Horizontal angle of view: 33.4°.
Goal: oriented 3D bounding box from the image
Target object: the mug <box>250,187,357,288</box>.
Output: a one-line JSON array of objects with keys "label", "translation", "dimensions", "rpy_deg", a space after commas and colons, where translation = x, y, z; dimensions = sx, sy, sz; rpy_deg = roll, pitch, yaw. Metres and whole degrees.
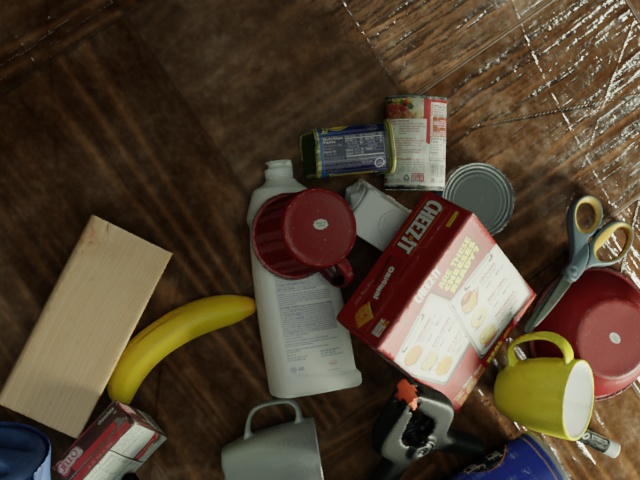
[{"label": "mug", "translation": [-0.007, 0.001, 1.083], "dimensions": [0.093, 0.082, 0.117], "rpy_deg": [-39, 99, -21]}]

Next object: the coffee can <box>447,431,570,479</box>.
[{"label": "coffee can", "translation": [0.199, 0.291, 1.184], "dimensions": [0.140, 0.103, 0.103], "rpy_deg": [-28, 97, -10]}]

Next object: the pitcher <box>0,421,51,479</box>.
[{"label": "pitcher", "translation": [-0.329, 0.307, 1.047], "dimensions": [0.145, 0.149, 0.243], "rpy_deg": [-1, 109, -4]}]

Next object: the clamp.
[{"label": "clamp", "translation": [0.093, 0.220, 1.138], "dimensions": [0.164, 0.036, 0.210], "rpy_deg": [-31, 142, -6]}]

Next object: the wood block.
[{"label": "wood block", "translation": [-0.241, 0.085, 1.091], "dimensions": [0.090, 0.090, 0.206], "rpy_deg": [27, 85, -12]}]

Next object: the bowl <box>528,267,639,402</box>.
[{"label": "bowl", "translation": [0.325, 0.111, 1.230], "dimensions": [0.162, 0.055, 0.162], "rpy_deg": [0, 92, -13]}]

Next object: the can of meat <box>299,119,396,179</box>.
[{"label": "can of meat", "translation": [0.027, -0.095, 1.138], "dimensions": [0.084, 0.102, 0.057], "rpy_deg": [-7, 93, -10]}]

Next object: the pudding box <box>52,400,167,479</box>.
[{"label": "pudding box", "translation": [-0.211, 0.214, 1.088], "dimensions": [0.039, 0.113, 0.090], "rpy_deg": [41, 84, 20]}]

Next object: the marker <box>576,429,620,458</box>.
[{"label": "marker", "translation": [0.295, 0.223, 1.245], "dimensions": [0.121, 0.020, 0.020], "rpy_deg": [26, 86, -12]}]

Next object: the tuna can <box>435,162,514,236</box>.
[{"label": "tuna can", "translation": [0.173, -0.044, 1.204], "dimensions": [0.086, 0.034, 0.086], "rpy_deg": [0, 92, -12]}]

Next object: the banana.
[{"label": "banana", "translation": [-0.159, 0.111, 1.139], "dimensions": [0.197, 0.037, 0.069], "rpy_deg": [-41, 129, -5]}]

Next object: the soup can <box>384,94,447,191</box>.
[{"label": "soup can", "translation": [0.104, -0.105, 1.170], "dimensions": [0.068, 0.068, 0.102], "rpy_deg": [0, 92, -12]}]

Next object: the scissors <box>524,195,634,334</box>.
[{"label": "scissors", "translation": [0.279, 0.018, 1.210], "dimensions": [0.201, 0.016, 0.096], "rpy_deg": [-29, 88, -27]}]

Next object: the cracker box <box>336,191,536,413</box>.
[{"label": "cracker box", "translation": [0.128, 0.069, 1.122], "dimensions": [0.164, 0.072, 0.213], "rpy_deg": [-55, 141, -6]}]

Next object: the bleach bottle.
[{"label": "bleach bottle", "translation": [-0.022, 0.038, 1.151], "dimensions": [0.102, 0.068, 0.251], "rpy_deg": [-7, 89, -21]}]
